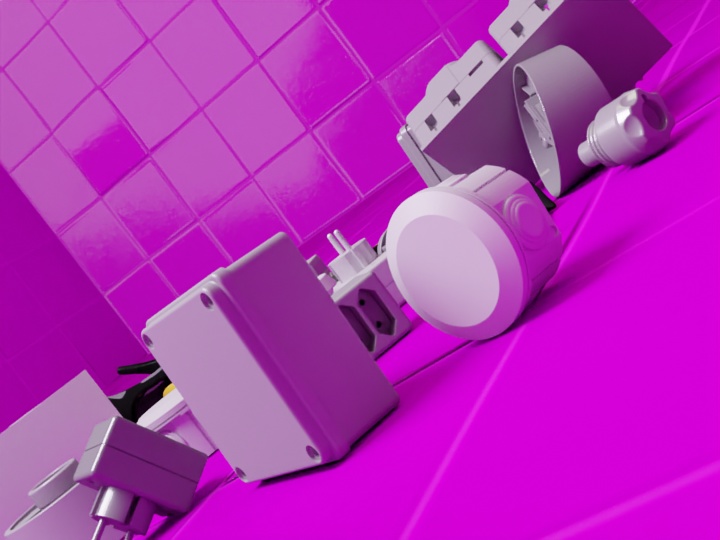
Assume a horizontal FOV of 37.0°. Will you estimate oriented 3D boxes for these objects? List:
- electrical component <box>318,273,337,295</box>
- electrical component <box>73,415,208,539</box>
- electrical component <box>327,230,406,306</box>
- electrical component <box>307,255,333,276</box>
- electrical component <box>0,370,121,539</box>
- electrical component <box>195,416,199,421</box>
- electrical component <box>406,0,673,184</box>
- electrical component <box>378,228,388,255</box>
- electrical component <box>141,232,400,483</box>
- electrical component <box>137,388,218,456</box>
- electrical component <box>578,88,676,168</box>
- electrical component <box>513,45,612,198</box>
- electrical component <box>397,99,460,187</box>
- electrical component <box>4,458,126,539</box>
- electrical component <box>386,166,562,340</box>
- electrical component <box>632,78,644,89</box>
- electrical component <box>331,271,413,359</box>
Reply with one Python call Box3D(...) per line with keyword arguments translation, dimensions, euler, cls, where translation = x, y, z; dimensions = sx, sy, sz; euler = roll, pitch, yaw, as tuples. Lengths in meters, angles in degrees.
Box3D(translation=(-0.030, 0.040, 0.804), dimensions=(0.078, 0.057, 0.058), euler=(-36, 5, 7), cls="electrical component")
Box3D(translation=(-0.143, 0.140, 0.666), dimensions=(0.047, 0.066, 0.076), euler=(-28, 38, 58), cls="electrical component")
Box3D(translation=(0.000, 0.000, 0.861), dimensions=(0.047, 0.075, 0.083), euler=(-39, 5, -19), cls="electrical component")
Box3D(translation=(-0.063, 0.024, 1.164), dimensions=(0.096, 0.061, 0.061), euler=(-36, 5, 11), cls="electrical component")
Box3D(translation=(-0.270, 0.181, 0.884), dimensions=(0.060, 0.105, 0.186), euler=(-33, 6, 39), cls="electrical component")
Box3D(translation=(-0.067, 0.082, 0.695), dimensions=(0.059, 0.053, 0.095), euler=(-40, 5, -34), cls="electrical component")
Box3D(translation=(0.139, -0.151, 0.859), dimensions=(0.186, 0.105, 0.060), euler=(-46, 37, 17), cls="electrical component")
Box3D(translation=(0.046, -0.019, 0.902), dimensions=(0.066, 0.048, 0.055), euler=(-39, 13, -25), cls="electrical component")
Box3D(translation=(-0.050, 0.050, 0.565), dimensions=(0.056, 0.108, 0.109), euler=(-37, 4, -33), cls="electrical component")
Box3D(translation=(-0.131, 0.117, 0.831), dimensions=(0.080, 0.051, 0.080), euler=(-36, 5, 4), cls="electrical component")
Box3D(translation=(0.168, -0.086, 0.693), dimensions=(0.043, 0.043, 0.062), euler=(-41, 5, -37), cls="electrical component")
Box3D(translation=(0.145, -0.111, 0.787), dimensions=(0.064, 0.099, 0.099), euler=(-31, 4, -4), cls="electrical component")
Box3D(translation=(0.098, -0.106, 0.988), dimensions=(0.056, 0.108, 0.108), euler=(-31, 7, 29), cls="electrical component")
Box3D(translation=(-0.204, 0.171, 0.773), dimensions=(0.108, 0.060, 0.108), euler=(-36, 5, 4), cls="electrical component")
Box3D(translation=(0.057, -0.010, 0.542), dimensions=(0.051, 0.080, 0.080), euler=(-34, 2, -43), cls="electrical component")
Box3D(translation=(0.215, -0.161, 0.938), dimensions=(0.076, 0.083, 0.047), euler=(2, -8, -18), cls="electrical component")
Box3D(translation=(-0.012, 0.041, 0.728), dimensions=(0.066, 0.047, 0.077), euler=(-38, 5, -16), cls="electrical component")
